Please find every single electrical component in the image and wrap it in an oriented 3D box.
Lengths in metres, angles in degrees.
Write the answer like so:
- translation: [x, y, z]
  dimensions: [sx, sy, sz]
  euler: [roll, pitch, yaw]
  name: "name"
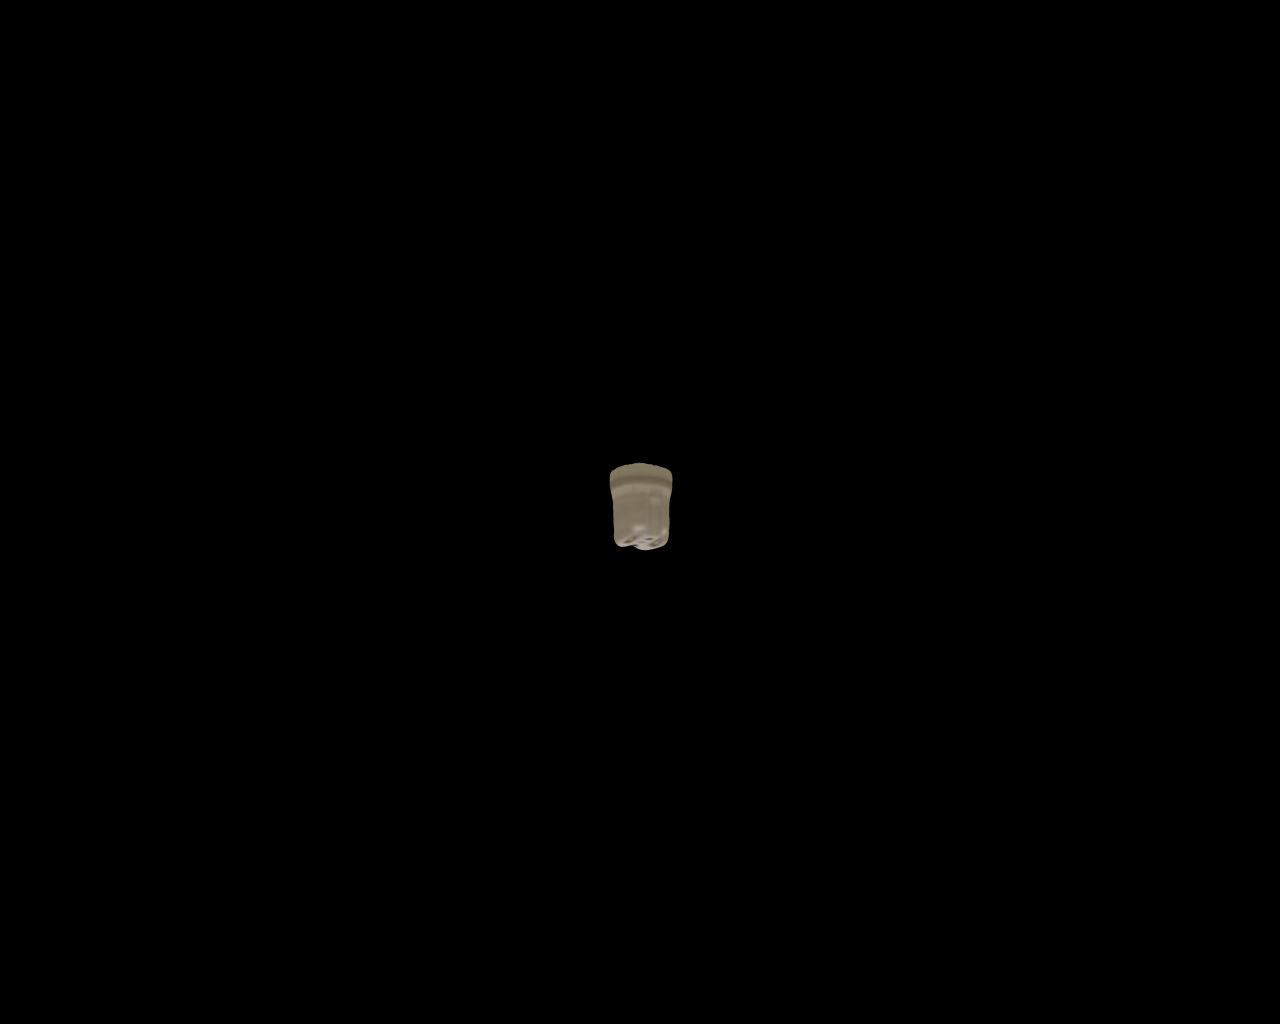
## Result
- translation: [0.001, -0.003, 0.650]
  dimensions: [0.040, 0.046, 0.040]
  euler: [0, -15, 0]
  name: "electrical component"
